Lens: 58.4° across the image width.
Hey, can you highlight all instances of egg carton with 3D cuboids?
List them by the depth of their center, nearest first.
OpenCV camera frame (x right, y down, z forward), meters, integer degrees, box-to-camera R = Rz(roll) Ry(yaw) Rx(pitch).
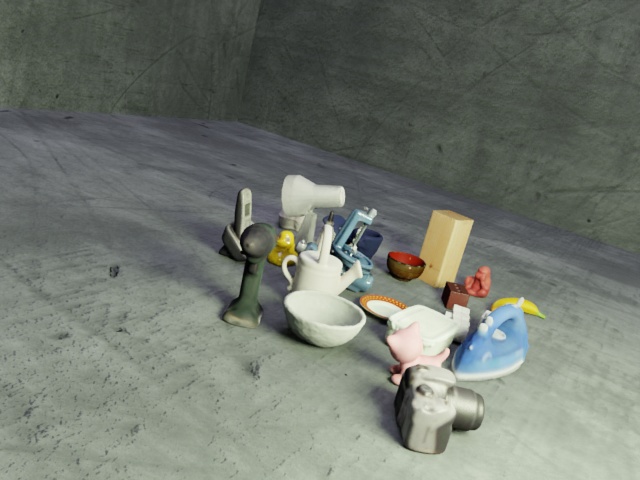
[{"bbox_3d":[-0.078,-0.079,1.875,0.107,0.069,0.150,14,17,-2],"label":"egg carton"}]

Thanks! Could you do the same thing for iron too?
[{"bbox_3d":[0.363,0.202,1.205,0.118,0.141,0.259,26,20,34],"label":"iron"}]

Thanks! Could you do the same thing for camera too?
[{"bbox_3d":[0.200,0.268,0.931,0.137,0.101,0.143,13,17,-4],"label":"camera"}]

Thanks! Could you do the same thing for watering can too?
[{"bbox_3d":[0.006,0.060,1.281,0.173,0.194,0.100,6,18,-25],"label":"watering can"}]

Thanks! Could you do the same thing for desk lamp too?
[{"bbox_3d":[-0.020,-0.068,1.639,0.203,0.213,0.118,18,17,13],"label":"desk lamp"}]

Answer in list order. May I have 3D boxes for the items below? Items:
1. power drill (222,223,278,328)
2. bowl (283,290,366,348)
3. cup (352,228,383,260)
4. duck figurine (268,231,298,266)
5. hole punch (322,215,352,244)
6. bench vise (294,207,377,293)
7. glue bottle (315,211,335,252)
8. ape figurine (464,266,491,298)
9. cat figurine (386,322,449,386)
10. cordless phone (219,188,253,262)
[{"bbox_3d":[-0.134,0.061,1.138,0.075,0.208,0.229,14,17,-1],"label":"power drill"},{"bbox_3d":[0.003,0.166,1.142,0.167,0.075,0.167,13,17,-4],"label":"bowl"},{"bbox_3d":[0.125,0.024,1.667,0.091,0.095,0.118,20,18,19],"label":"cup"},{"bbox_3d":[-0.092,0.016,1.530,0.077,0.086,0.105,21,18,21],"label":"duck figurine"},{"bbox_3d":[0.062,-0.022,1.771,0.100,0.091,0.109,25,20,33],"label":"hole punch"},{"bbox_3d":[0.052,0.018,1.408,0.208,0.220,0.121,6,19,-25],"label":"bench vise"},{"bbox_3d":[0.014,0.005,1.499,0.037,0.173,0.078,20,18,20],"label":"glue bottle"},{"bbox_3d":[0.460,0.118,1.643,0.076,0.092,0.077,7,18,-23],"label":"ape figurine"},{"bbox_3d":[0.177,0.212,1.064,0.128,0.118,0.067,14,17,-1],"label":"cat figurine"},{"bbox_3d":[-0.187,-0.047,1.485,0.094,0.185,0.148,17,17,9],"label":"cordless phone"}]
